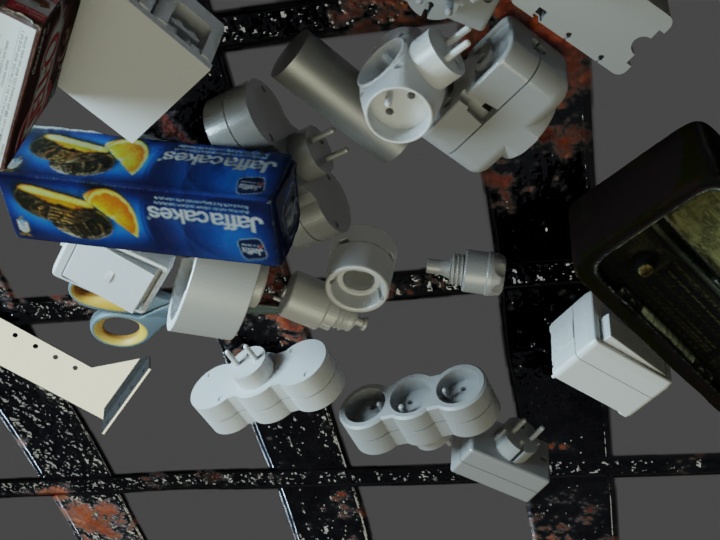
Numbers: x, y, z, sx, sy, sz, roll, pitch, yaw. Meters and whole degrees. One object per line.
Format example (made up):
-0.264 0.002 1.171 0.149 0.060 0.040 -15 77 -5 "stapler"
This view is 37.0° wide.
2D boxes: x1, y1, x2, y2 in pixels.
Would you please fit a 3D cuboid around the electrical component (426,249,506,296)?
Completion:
0.083 0.000 0.844 0.061 0.035 0.035 7 132 4 "electrical component"

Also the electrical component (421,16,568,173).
0.092 -0.114 0.725 0.059 0.053 0.095 32 128 -20 "electrical component"

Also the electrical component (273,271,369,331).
-0.031 0.030 0.882 0.078 0.040 0.040 23 131 -12 "electrical component"

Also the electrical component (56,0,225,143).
-0.176 -0.170 0.707 0.150 0.061 0.089 39 126 -24 "electrical component"

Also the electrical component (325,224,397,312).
0.000 0.000 0.846 0.055 0.047 0.055 4 132 4 "electrical component"

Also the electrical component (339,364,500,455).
0.058 0.135 0.956 0.138 0.052 0.073 -14 129 20 "electrical component"

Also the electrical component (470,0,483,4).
0.064 -0.224 0.595 0.056 0.108 0.108 -21 126 27 "electrical component"

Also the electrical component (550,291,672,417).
0.209 0.068 0.869 0.096 0.061 0.061 28 129 -17 "electrical component"

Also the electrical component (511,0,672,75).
0.142 -0.174 0.664 0.089 0.055 0.050 29 129 -18 "electrical component"

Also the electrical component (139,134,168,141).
-0.161 -0.068 0.810 0.043 0.043 0.081 28 130 -17 "electrical component"

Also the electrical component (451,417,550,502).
0.137 0.158 0.970 0.083 0.047 0.075 24 130 -13 "electrical component"

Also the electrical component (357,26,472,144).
0.041 -0.131 0.701 0.079 0.077 0.044 -33 120 31 "electrical component"

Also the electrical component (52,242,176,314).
-0.198 -0.016 0.850 0.096 0.061 0.061 25 130 -15 "electrical component"

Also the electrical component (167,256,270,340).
-0.104 0.002 0.826 0.060 0.108 0.108 16 132 -15 "electrical component"

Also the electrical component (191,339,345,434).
-0.090 0.092 0.938 0.138 0.052 0.073 -18 127 22 "electrical component"

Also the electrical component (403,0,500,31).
0.048 -0.179 0.659 0.083 0.075 0.047 20 132 -10 "electrical component"

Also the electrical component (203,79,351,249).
-0.044 -0.080 0.776 0.074 0.052 0.138 -21 126 24 "electrical component"
